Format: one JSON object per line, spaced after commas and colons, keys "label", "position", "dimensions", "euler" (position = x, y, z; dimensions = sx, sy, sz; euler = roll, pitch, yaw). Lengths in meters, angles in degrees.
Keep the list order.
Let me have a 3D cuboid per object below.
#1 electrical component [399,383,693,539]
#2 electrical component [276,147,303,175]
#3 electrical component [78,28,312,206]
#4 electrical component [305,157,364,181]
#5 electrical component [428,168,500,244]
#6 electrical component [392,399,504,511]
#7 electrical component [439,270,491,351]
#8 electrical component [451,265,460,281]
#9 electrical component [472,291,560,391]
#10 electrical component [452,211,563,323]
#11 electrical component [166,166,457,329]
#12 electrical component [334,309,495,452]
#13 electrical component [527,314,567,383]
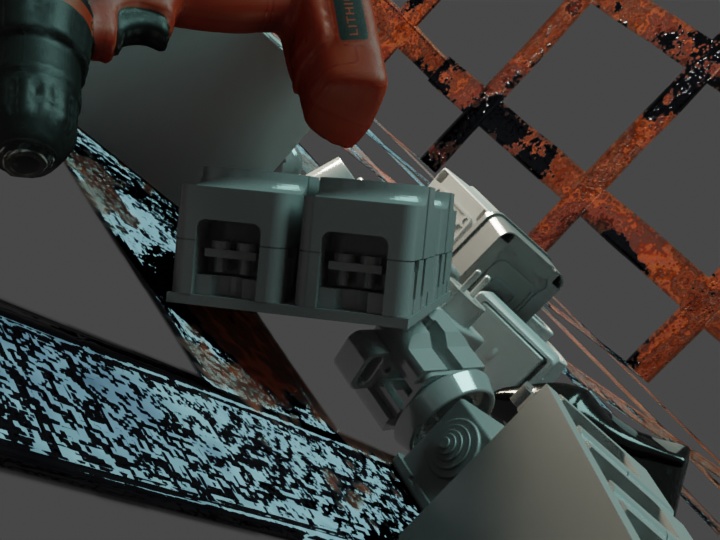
{"label": "electrical component", "position": [0.068, 0.112, 0.364], "dimensions": [0.062, 0.089, 0.150], "euler": [41, 9, -8]}
{"label": "electrical component", "position": [-0.071, -0.085, 0.862], "dimensions": [0.040, 0.040, 0.046], "euler": [43, 15, 4]}
{"label": "electrical component", "position": [-0.120, -0.123, 0.610], "dimensions": [0.186, 0.105, 0.060], "euler": [40, 9, -18]}
{"label": "electrical component", "position": [-0.014, -0.046, 0.922], "dimensions": [0.099, 0.064, 0.099], "euler": [55, 2, -3]}
{"label": "electrical component", "position": [0.085, -0.024, 1.028], "dimensions": [0.056, 0.108, 0.108], "euler": [33, 13, -35]}
{"label": "electrical component", "position": [0.074, 0.116, 0.508], "dimensions": [0.100, 0.048, 0.099], "euler": [36, 11, -38]}
{"label": "electrical component", "position": [0.064, 0.030, 0.778], "dimensions": [0.047, 0.076, 0.066], "euler": [48, 11, 29]}
{"label": "electrical component", "position": [0.028, -0.007, 0.843], "dimensions": [0.061, 0.061, 0.096], "euler": [37, 11, -33]}
{"label": "electrical component", "position": [0.102, 0.060, 0.851], "dimensions": [0.096, 0.061, 0.061], "euler": [45, 9, 11]}
{"label": "electrical component", "position": [0.105, 0.015, 0.914], "dimensions": [0.078, 0.113, 0.057], "euler": [39, 12, -21]}
{"label": "electrical component", "position": [-0.013, -0.015, 0.542], "dimensions": [0.105, 0.060, 0.186], "euler": [6, 4, 10]}
{"label": "electrical component", "position": [0.033, 0.059, 0.560], "dimensions": [0.078, 0.058, 0.057], "euler": [1, 41, -42]}
{"label": "electrical component", "position": [0.148, 0.068, 1.015], "dimensions": [0.108, 0.060, 0.108], "euler": [41, 9, -8]}
